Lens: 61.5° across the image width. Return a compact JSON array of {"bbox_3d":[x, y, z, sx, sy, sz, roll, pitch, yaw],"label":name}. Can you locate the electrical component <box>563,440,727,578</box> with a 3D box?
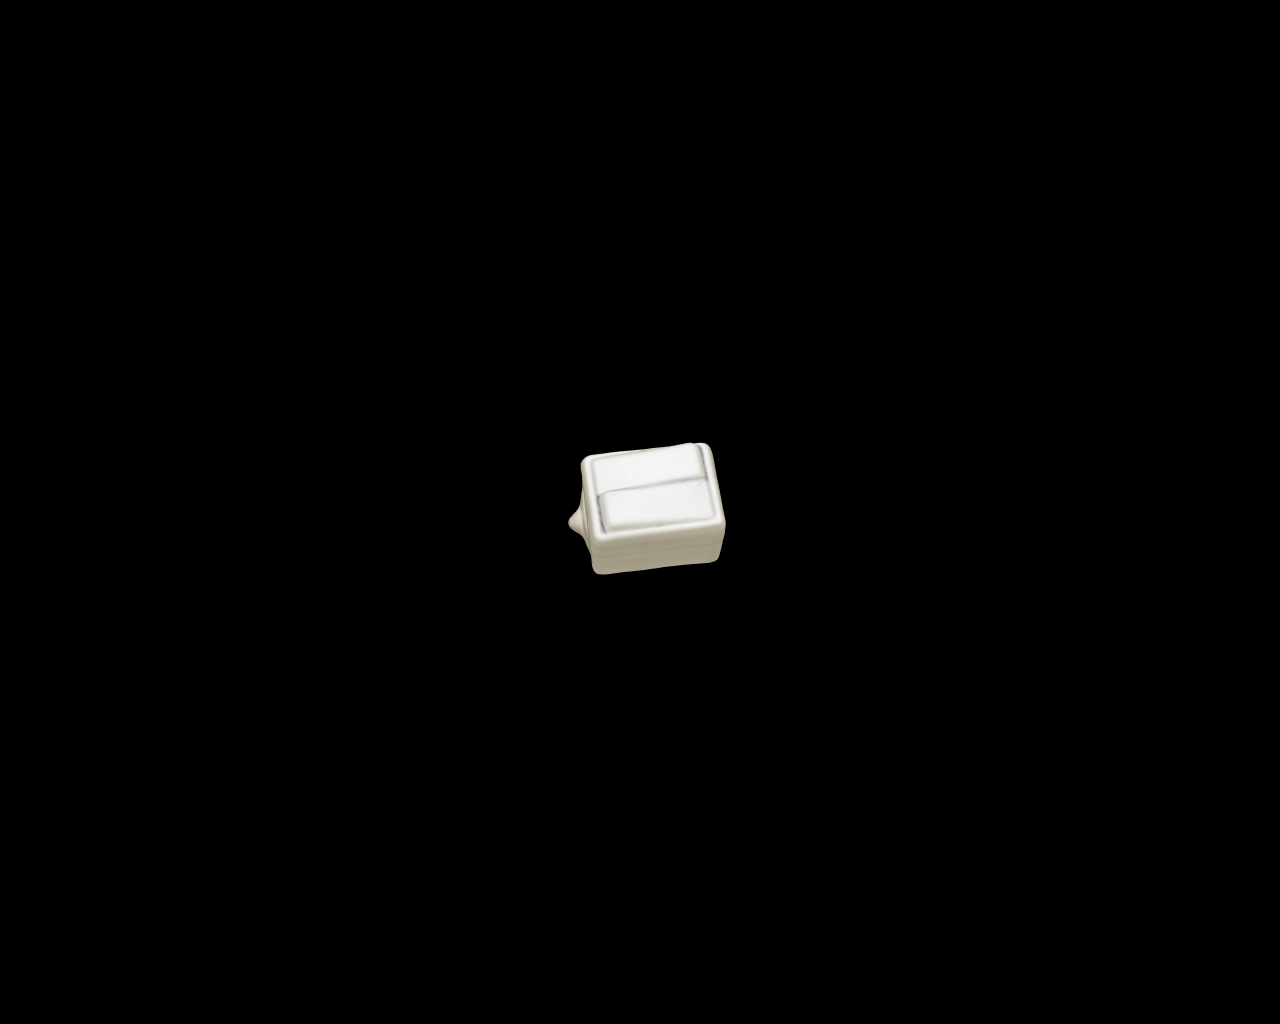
[{"bbox_3d":[0.001,-0.003,0.650,0.096,0.062,0.061,-6,-27,-3],"label":"electrical component"}]
